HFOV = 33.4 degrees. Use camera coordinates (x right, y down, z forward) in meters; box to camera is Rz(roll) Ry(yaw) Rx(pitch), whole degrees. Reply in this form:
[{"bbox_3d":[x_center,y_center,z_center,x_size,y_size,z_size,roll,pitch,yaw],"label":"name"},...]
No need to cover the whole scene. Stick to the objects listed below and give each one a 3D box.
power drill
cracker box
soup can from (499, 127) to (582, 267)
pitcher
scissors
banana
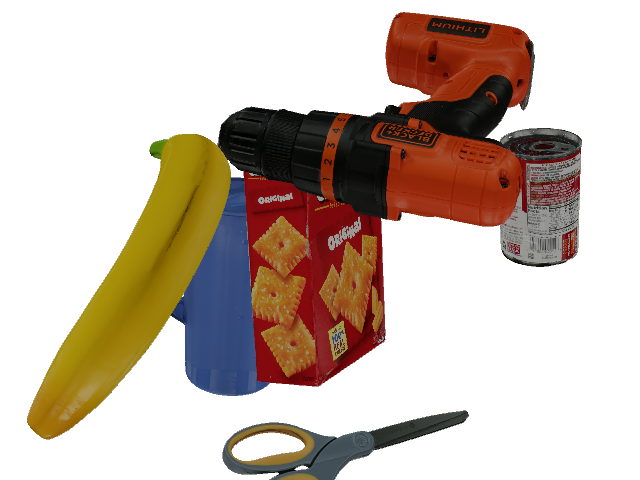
[{"bbox_3d":[0.050,-0.082,0.678,0.184,0.057,0.187,14,40,16],"label":"power drill"},{"bbox_3d":[0.001,0.008,0.977,0.072,0.214,0.164,2,10,25],"label":"cracker box"},{"bbox_3d":[0.187,-0.037,0.910,0.068,0.102,0.068,-4,25,2],"label":"soup can"},{"bbox_3d":[-0.112,0.054,1.254,0.149,0.243,0.144,21,26,34],"label":"pitcher"},{"bbox_3d":[0.026,0.174,0.820,0.201,0.096,0.016,1,-40,-10],"label":"scissors"},{"bbox_3d":[-0.082,0.008,0.519,0.037,0.197,0.070,36,-46,-19],"label":"banana"}]
